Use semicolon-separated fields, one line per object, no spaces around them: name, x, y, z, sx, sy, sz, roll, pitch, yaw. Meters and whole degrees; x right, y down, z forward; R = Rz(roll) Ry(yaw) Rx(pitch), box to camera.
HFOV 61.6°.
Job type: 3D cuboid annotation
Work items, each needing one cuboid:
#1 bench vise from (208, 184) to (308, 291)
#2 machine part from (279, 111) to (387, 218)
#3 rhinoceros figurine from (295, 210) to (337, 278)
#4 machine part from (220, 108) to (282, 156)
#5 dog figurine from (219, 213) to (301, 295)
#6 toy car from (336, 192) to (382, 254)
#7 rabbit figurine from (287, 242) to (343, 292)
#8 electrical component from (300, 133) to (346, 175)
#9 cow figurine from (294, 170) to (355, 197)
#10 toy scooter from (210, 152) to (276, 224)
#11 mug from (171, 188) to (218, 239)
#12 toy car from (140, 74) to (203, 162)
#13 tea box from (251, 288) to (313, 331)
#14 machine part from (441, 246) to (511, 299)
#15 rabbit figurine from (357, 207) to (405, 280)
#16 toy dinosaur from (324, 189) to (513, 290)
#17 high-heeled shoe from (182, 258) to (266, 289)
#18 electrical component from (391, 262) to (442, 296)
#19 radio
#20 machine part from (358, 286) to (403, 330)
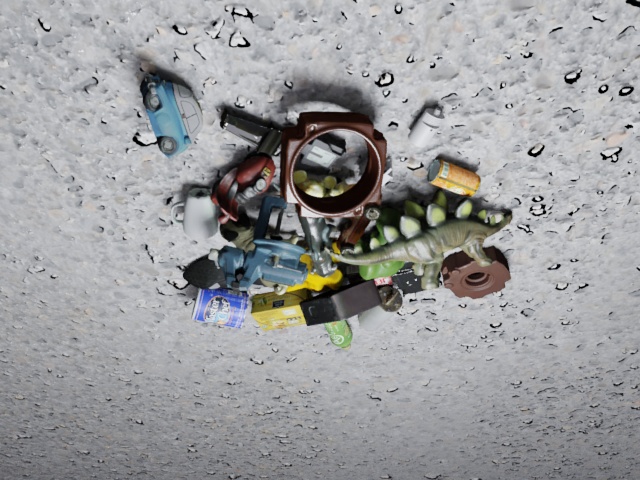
bench vise;-0.125;0.001;1.191;0.224;0.240;0.128;10;169;9
machine part;0.024;-0.146;1.061;0.201;0.087;0.200;-2;118;-13
rhinoceros figurine;-0.003;-0.004;1.256;0.073;0.112;0.190;-9;115;13
machine part;-0.140;-0.221;1.098;0.139;0.039;0.084;23;139;-24
dog figurine;-0.157;0.033;1.287;0.190;0.172;0.121;19;128;-26
toy car;0.088;-0.044;1.246;0.053;0.089;0.202;18;135;-11
rabbit figurine;-0.012;0.093;1.389;0.162;0.122;0.173;-9;157;2
electrical component;-0.012;-0.191;1.117;0.119;0.048;0.074;19;134;-18
cow figurine;0.006;-0.110;1.184;0.167;0.098;0.068;9;97;-13
toy scooter;-0.172;-0.104;1.156;0.184;0.135;0.075;-29;128;28
mug;-0.290;-0.069;1.248;0.110;0.081;0.107;10;127;0
toy car;-0.281;-0.244;1.041;0.103;0.109;0.161;-17;128;-13
tea box;-0.101;0.197;1.537;0.170;0.068;0.098;-10;136;14
machine part;0.410;0.089;1.409;0.179;0.056;0.179;0;138;0
rabbit figurine;0.169;0.003;1.283;0.159;0.121;0.170;6;123;-10
toy dinosaur;0.240;0.000;1.203;0.471;0.105;0.198;-20;113;-15
high-heeled shoe;-0.237;0.094;1.451;0.249;0.086;0.145;0;174;29
electrical component;0.247;0.081;1.405;0.115;0.058;0.134;-19;134;19
radio;0.046;0.163;1.382;0.131;0.073;0.229;-19;176;-27
machine part;0.164;0.191;1.488;0.079;0.079;0.243;11;151;-10
